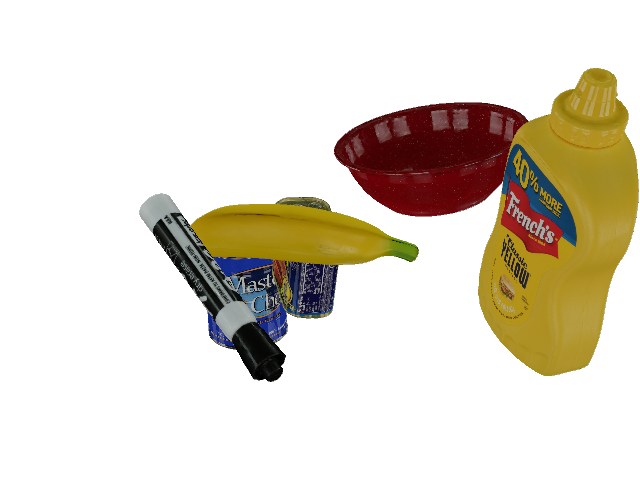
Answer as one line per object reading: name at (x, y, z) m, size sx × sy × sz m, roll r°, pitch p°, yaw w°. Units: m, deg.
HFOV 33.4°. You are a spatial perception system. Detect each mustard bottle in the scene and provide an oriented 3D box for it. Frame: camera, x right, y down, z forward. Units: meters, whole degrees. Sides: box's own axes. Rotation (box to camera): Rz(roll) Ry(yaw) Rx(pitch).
mustard bottle at (0.142, -0.016, 0.627) m, size 0.058 × 0.192 × 0.096 m, roll -10°, pitch 44°, yaw -17°

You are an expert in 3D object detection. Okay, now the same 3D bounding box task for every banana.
banana at (-0.033, 0.000, 0.750) m, size 0.198 × 0.037 × 0.069 m, roll 5°, pitch -23°, yaw 35°

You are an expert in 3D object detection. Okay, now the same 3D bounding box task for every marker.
marker at (-0.054, 0.023, 0.531) m, size 0.020 × 0.020 × 0.121 m, roll 0°, pitch 42°, yaw -48°

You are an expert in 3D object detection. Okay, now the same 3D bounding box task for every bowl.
bowl at (0.095, -0.063, 0.889) m, size 0.162 × 0.055 × 0.162 m, roll -9°, pitch 24°, yaw 4°

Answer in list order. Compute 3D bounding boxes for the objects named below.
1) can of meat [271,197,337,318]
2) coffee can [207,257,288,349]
can of meat at (-0.016, 0.018, 1.081) m, size 0.057 × 0.084 × 0.102 m, roll -2°, pitch 34°, yaw -13°
coffee can at (-0.095, 0.051, 1.337) m, size 0.103 × 0.140 × 0.103 m, roll -2°, pitch 25°, yaw 1°
